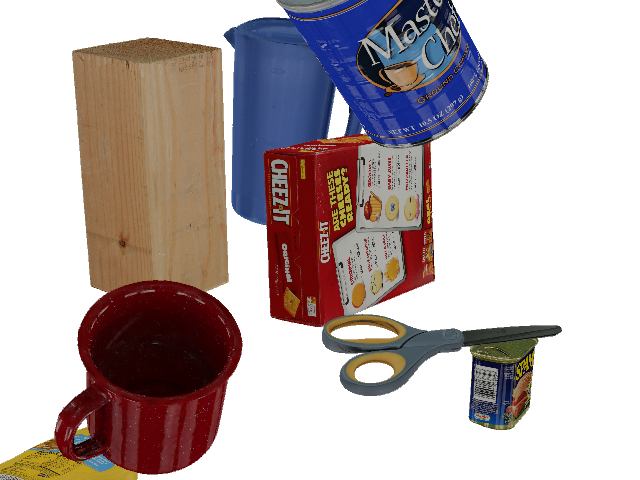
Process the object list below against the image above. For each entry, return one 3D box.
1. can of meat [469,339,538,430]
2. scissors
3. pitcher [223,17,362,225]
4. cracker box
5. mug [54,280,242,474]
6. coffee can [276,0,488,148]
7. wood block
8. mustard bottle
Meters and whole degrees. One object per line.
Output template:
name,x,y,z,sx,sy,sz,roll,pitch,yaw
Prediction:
can of meat,0.204,0.156,1.196,0.058,0.084,0.101,8,13,26
scissors,0.100,0.095,0.879,0.202,0.016,0.096,4,39,5
pitcher,-0.038,-0.143,1.309,0.144,0.243,0.149,-6,27,-26
cracker box,0.033,-0.020,1.064,0.072,0.164,0.213,5,13,35
mug,-0.105,0.090,0.626,0.093,0.082,0.117,36,48,23
coffee can,0.044,-0.148,0.747,0.103,0.102,0.140,0,-37,37
wood block,-0.141,-0.059,0.900,0.091,0.206,0.090,16,25,36
mustard bottle,-0.204,0.193,0.854,0.096,0.058,0.191,6,15,29
